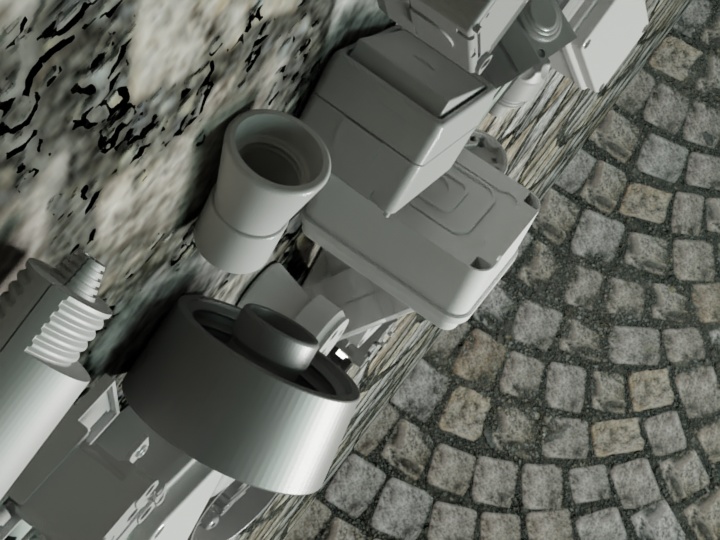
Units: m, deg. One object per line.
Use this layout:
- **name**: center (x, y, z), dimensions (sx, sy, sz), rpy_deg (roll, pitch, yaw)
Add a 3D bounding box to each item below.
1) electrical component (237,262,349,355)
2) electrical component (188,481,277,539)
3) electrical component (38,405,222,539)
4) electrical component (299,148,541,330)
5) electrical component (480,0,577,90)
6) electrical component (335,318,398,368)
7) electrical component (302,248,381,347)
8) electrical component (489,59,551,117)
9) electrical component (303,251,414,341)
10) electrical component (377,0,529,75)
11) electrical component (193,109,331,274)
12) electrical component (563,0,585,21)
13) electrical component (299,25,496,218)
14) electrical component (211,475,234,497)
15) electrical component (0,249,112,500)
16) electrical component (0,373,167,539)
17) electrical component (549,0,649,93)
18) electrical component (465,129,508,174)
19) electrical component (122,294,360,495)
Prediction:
- **electrical component**: center (-0.041, 0.029, 0.638), dimensions (0.045, 0.055, 0.045), rpy_deg (-52, 171, -11)
- **electrical component**: center (-0.103, 0.161, 0.803), dimensions (0.099, 0.064, 0.099), rpy_deg (-52, 171, -11)
- **electrical component**: center (-0.124, 0.129, 0.579), dimensions (0.078, 0.057, 0.113), rpy_deg (-44, 167, -49)
- **electrical component**: center (0.032, -0.030, 0.601), dimensions (0.078, 0.113, 0.057), rpy_deg (-47, 166, -39)
- **electrical component**: center (0.070, -0.124, 0.566), dimensions (0.080, 0.051, 0.080), rpy_deg (-32, -174, 3)
- **electrical component**: center (-0.008, 0.041, 0.839), dimensions (0.042, 0.064, 0.081), rpy_deg (-56, 172, 19)
- **electrical component**: center (0.012, -0.012, 0.755), dimensions (0.078, 0.057, 0.113), rpy_deg (-41, 165, -54)
- **electrical component**: center (0.118, -0.146, 0.837), dimensions (0.043, 0.043, 0.062), rpy_deg (-46, 170, -41)
- **electrical component**: center (0.000, 0.000, 0.685), dimensions (0.138, 0.073, 0.052), rpy_deg (-24, 175, 35)
- **electrical component**: center (0.049, -0.139, 0.430), dimensions (0.096, 0.061, 0.062), rpy_deg (-54, 171, -1)
- **electrical component**: center (-0.044, -0.029, 0.442), dimensions (0.044, 0.044, 0.065), rpy_deg (-46, 173, -43)
- **electrical component**: center (0.143, -0.206, 0.734), dimensions (0.081, 0.043, 0.043), rpy_deg (-53, 172, -1)
- **electrical component**: center (0.021, -0.079, 0.518), dimensions (0.061, 0.062, 0.096), rpy_deg (-59, 170, 32)
- **electrical component**: center (-0.082, 0.087, 0.653), dimensions (0.095, 0.054, 0.059), rpy_deg (-55, 171, 12)
- **electrical component**: center (-0.105, 0.029, 0.325), dimensions (0.081, 0.043, 0.043), rpy_deg (-53, 172, -3)
- **electrical component**: center (-0.116, 0.087, 0.430), dimensions (0.081, 0.064, 0.042), rpy_deg (-49, 169, -25)
- **electrical component**: center (0.176, -0.195, 0.833), dimensions (0.078, 0.057, 0.113), rpy_deg (-54, 159, 3)
- **electrical component**: center (0.090, -0.084, 0.906), dimensions (0.055, 0.055, 0.047), rpy_deg (-47, 173, -37)
- **electrical component**: center (-0.051, 0.051, 0.513), dimensions (0.060, 0.108, 0.108), rpy_deg (-61, 171, 7)
